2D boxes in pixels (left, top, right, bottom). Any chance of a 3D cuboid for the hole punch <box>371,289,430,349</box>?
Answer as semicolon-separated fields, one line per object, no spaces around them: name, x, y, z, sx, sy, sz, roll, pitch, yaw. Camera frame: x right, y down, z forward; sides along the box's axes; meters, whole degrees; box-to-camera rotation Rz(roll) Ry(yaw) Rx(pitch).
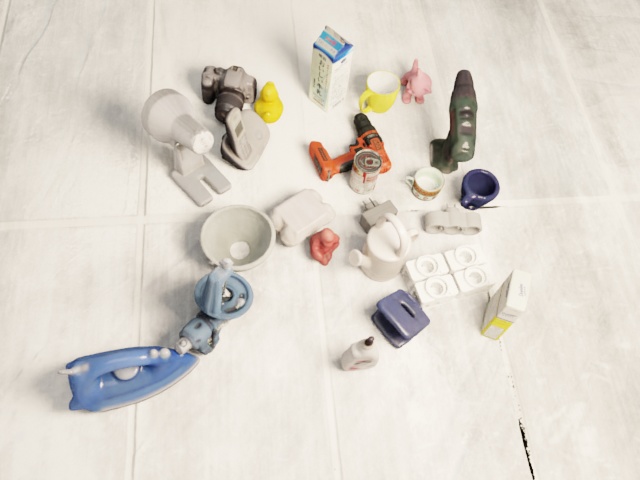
hole punch;0.178;0.162;1.245;0.101;0.091;0.108;-35;71;-20

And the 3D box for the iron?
iron;-0.371;0.247;1.119;0.258;0.141;0.118;-13;65;-12

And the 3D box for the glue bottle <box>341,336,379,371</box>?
glue bottle;0.088;0.225;1.158;0.078;0.173;0.037;-9;64;-10

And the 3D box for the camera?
camera;-0.243;-0.377;1.476;0.143;0.101;0.137;11;62;0

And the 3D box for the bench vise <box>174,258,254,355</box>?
bench vise;-0.206;0.136;1.149;0.121;0.220;0.207;16;62;3

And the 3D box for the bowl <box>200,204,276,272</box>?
bowl;-0.184;0.007;1.299;0.167;0.075;0.167;2;63;-4

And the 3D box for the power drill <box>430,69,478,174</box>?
power drill;0.334;-0.272;1.418;0.075;0.208;0.229;4;62;-3

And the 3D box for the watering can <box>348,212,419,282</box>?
watering can;0.144;0.015;1.260;0.100;0.194;0.173;37;65;13

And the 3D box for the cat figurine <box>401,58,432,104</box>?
cat figurine;0.263;-0.429;1.543;0.067;0.118;0.128;0;63;-5

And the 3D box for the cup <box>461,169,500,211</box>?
cup;0.374;-0.105;1.400;0.091;0.095;0.118;41;66;15

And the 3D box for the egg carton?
egg carton;-0.045;-0.054;1.347;0.150;0.069;0.107;-36;71;-21

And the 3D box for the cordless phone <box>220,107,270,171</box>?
cordless phone;-0.182;-0.271;1.380;0.094;0.185;0.148;19;63;5

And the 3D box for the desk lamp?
desk lamp;-0.304;-0.219;1.325;0.118;0.213;0.203;-39;72;-22

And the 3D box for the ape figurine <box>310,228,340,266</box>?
ape figurine;0.012;0.005;1.309;0.078;0.092;0.076;-23;67;-16

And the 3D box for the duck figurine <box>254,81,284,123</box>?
duck figurine;-0.133;-0.364;1.488;0.077;0.086;0.104;5;62;-3
